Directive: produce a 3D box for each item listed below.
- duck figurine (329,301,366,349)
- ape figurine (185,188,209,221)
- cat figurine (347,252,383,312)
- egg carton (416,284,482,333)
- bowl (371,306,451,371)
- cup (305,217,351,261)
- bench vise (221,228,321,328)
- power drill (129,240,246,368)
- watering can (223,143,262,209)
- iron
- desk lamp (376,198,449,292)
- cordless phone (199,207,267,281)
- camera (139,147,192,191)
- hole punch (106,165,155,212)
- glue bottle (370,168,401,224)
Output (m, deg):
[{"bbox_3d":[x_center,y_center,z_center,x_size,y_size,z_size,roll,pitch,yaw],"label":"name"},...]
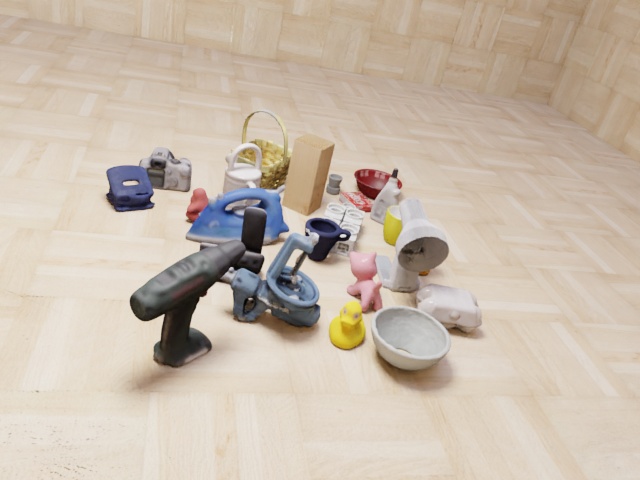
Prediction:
[{"bbox_3d":[0.064,0.164,1.190,0.077,0.086,0.105,20,30,12],"label":"duck figurine"},{"bbox_3d":[-0.311,-0.093,1.476,0.076,0.092,0.078,30,33,27],"label":"ape figurine"},{"bbox_3d":[0.108,0.084,1.315,0.067,0.118,0.127,-1,32,-24],"label":"cat figurine"},{"bbox_3d":[0.294,0.157,1.315,0.150,0.069,0.107,11,29,-5],"label":"egg carton"},{"bbox_3d":[0.177,0.212,1.166,0.167,0.075,0.167,10,29,-6],"label":"bowl"},{"bbox_3d":[0.013,0.005,1.437,0.118,0.095,0.091,9,29,-7],"label":"cup"},{"bbox_3d":[-0.086,0.076,1.144,0.208,0.220,0.121,2,31,-19],"label":"bench vise"},{"bbox_3d":[-0.233,0.115,1.027,0.075,0.208,0.230,30,33,28],"label":"power drill"},{"bbox_3d":[-0.214,-0.175,1.554,0.172,0.194,0.101,31,34,28],"label":"watering can"},{"bbox_3d":[-0.202,-0.070,1.431,0.259,0.141,0.118,-5,34,-29],"label":"iron"},{"bbox_3d":[0.212,0.020,1.372,0.118,0.213,0.203,6,30,-13],"label":"desk lamp"},{"bbox_3d":[-0.189,-0.002,1.272,0.147,0.185,0.094,10,29,-6],"label":"cordless phone"},{"bbox_3d":[-0.434,-0.215,1.628,0.143,0.101,0.136,7,30,-11],"label":"camera"},{"bbox_3d":[-0.487,-0.135,1.476,0.109,0.091,0.100,-10,37,-36],"label":"hole punch"},{"bbox_3d":[0.201,-0.128,1.666,0.078,0.173,0.037,27,32,23],"label":"glue bottle"}]
